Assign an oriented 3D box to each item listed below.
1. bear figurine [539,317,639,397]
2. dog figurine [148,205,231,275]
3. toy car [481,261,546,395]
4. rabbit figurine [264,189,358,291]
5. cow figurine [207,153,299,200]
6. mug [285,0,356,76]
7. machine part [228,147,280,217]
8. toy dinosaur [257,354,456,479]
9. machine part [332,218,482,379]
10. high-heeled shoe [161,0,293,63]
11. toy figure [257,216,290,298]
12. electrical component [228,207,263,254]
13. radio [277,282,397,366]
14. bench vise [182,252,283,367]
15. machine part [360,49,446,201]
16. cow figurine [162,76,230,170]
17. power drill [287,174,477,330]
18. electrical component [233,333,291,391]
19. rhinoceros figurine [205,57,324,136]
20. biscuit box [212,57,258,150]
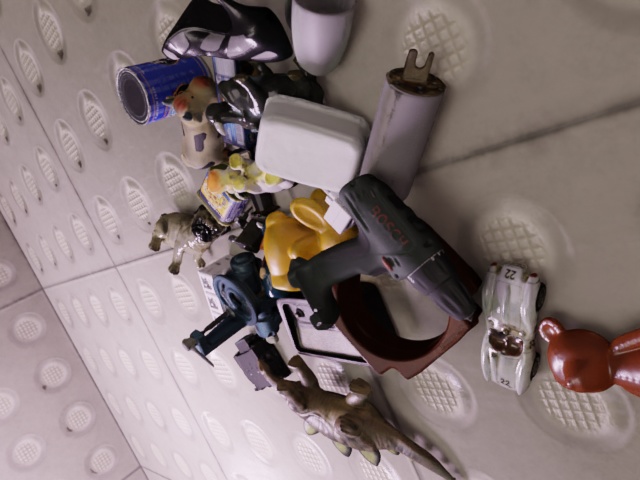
[{"bbox_3d":[0.344,0.152,0.615,0.196,0.132,0.120,-6,107,42],"label":"bear figurine"},{"bbox_3d":[-0.291,-0.038,1.203,0.172,0.121,0.190,46,126,10],"label":"dog figurine"},{"bbox_3d":[0.261,0.121,0.735,0.074,0.056,0.201,17,127,40],"label":"toy car"},{"bbox_3d":[-0.002,-0.003,0.914,0.173,0.122,0.162,0,106,32],"label":"rabbit figurine"},{"bbox_3d":[-0.111,-0.111,0.935,0.167,0.098,0.068,-6,83,30],"label":"cow figurine"},{"bbox_3d":[-0.009,-0.286,0.735,0.110,0.081,0.107,34,146,20],"label":"mug"},{"bbox_3d":[-0.127,-0.110,1.013,0.084,0.039,0.138,-15,101,42],"label":"machine part"},{"bbox_3d":[0.063,0.352,1.045,0.472,0.105,0.198,24,148,26],"label":"toy dinosaur"},{"bbox_3d":[0.119,0.082,0.792,0.201,0.087,0.201,47,118,12],"label":"machine part"},{"bbox_3d":[-0.144,-0.293,0.810,0.145,0.086,0.249,34,161,-25],"label":"high-heeled shoe"},{"bbox_3d":[-0.081,0.028,1.002,0.058,0.064,0.154,2,99,28],"label":"toy figure"},{"bbox_3d":[-0.132,-0.019,1.057,0.102,0.078,0.045,23,155,43],"label":"electrical component"},{"bbox_3d":[0.025,0.148,0.990,0.230,0.073,0.131,-6,110,48],"label":"radio"},{"bbox_3d":[-0.163,0.149,1.051,0.129,0.240,0.223,26,139,32],"label":"bench vise"},{"bbox_3d":[0.105,-0.135,0.716,0.079,0.079,0.243,36,136,25],"label":"machine part"},{"bbox_3d":[-0.217,-0.209,0.971,0.086,0.127,0.194,40,141,17],"label":"cow figurine"},{"bbox_3d":[0.066,0.045,0.719,0.207,0.086,0.232,-36,82,35],"label":"power drill"},{"bbox_3d":[-0.145,0.286,1.279,0.134,0.058,0.115,56,140,2],"label":"electrical component"},{"bbox_3d":[-0.088,-0.217,0.828,0.190,0.073,0.111,-6,133,15],"label":"rhinoceros figurine"},{"bbox_3d":[-0.133,-0.257,0.900,0.059,0.063,0.202,23,130,35],"label":"biscuit box"}]
